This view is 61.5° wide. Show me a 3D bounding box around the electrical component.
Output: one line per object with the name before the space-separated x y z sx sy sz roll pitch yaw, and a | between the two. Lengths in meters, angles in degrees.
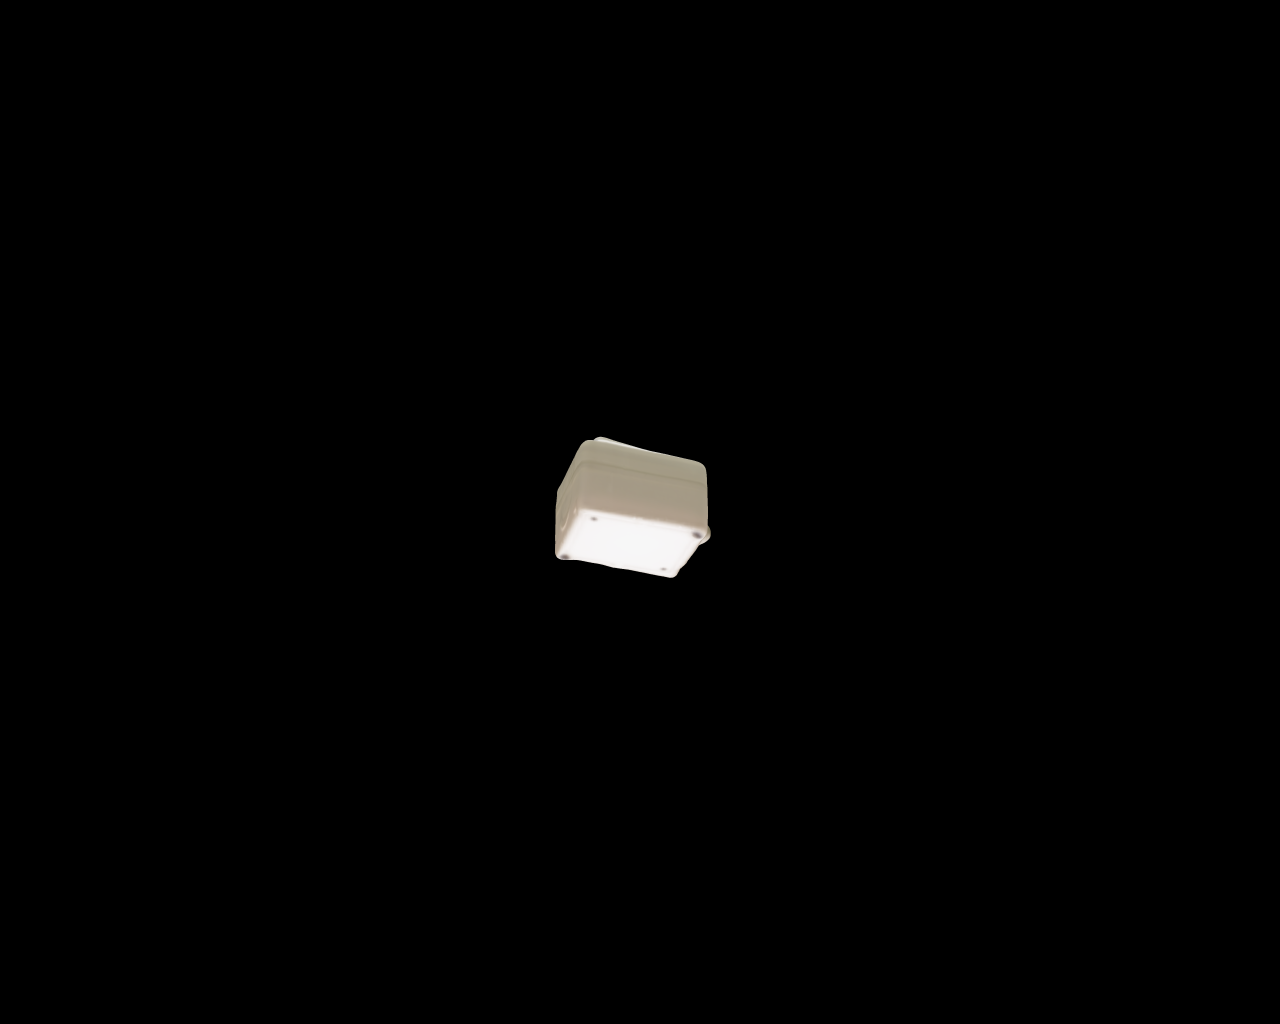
electrical component | 0.001 -0.003 0.650 0.096 0.061 0.061 11 -35 -16
